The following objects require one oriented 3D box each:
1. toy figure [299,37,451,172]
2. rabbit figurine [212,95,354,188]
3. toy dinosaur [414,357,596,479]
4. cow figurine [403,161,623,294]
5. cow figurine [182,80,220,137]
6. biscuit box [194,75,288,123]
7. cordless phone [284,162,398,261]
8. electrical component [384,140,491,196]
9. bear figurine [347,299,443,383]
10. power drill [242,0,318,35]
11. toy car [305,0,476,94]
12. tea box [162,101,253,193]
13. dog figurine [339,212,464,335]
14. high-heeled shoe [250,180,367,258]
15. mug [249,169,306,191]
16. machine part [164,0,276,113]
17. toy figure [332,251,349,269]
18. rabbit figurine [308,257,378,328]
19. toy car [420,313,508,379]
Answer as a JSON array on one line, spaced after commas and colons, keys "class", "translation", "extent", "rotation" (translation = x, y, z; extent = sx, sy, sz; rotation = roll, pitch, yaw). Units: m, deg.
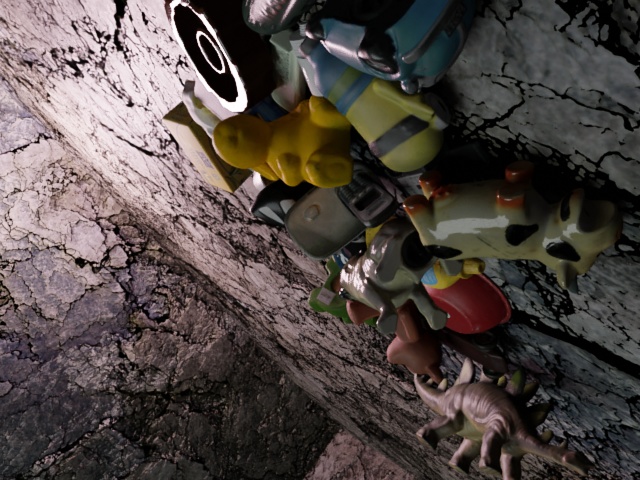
[{"class": "toy figure", "translation": [0.055, -0.149, 0.558], "extent": [0.180, 0.082, 0.089], "rotation": [39, 128, -2]}, {"class": "rabbit figurine", "translation": [-0.052, -0.129, 0.690], "extent": [0.162, 0.173, 0.121], "rotation": [-158, 68, -73]}, {"class": "toy dinosaur", "translation": [0.272, 0.300, 0.937], "extent": [0.105, 0.198, 0.472], "rotation": [47, 160, -18]}, {"class": "cow figurine", "translation": [0.196, -0.011, 0.546], "extent": [0.195, 0.085, 0.127], "rotation": [-2, 131, 32]}, {"class": "cow figurine", "translation": [-0.170, -0.195, 0.911], "extent": [0.098, 0.068, 0.167], "rotation": [26, 152, 51]}, {"class": "biscuit box", "translation": [-0.094, -0.182, 0.807], "extent": [0.202, 0.059, 0.063], "rotation": [42, 159, -1]}, {"class": "cordless phone", "translation": [0.033, -0.025, 0.707], "extent": [0.088, 0.146, 0.184], "rotation": [51, -177, -18]}, {"class": "electrical component", "translation": [0.138, -0.077, 0.617], "extent": [0.074, 0.048, 0.119], "rotation": [47, 161, -20]}, {"class": "bear figurine", "translation": [0.129, 0.154, 0.912], "extent": [0.120, 0.132, 0.195], "rotation": [-98, -10, -70]}, {"class": "power drill", "translation": [-0.066, -0.304, 0.489], "extent": [0.207, 0.086, 0.232], "rotation": [36, 164, -7]}, {"class": "toy car", "translation": [0.068, -0.178, 0.459], "extent": [0.102, 0.109, 0.162], "rotation": [32, 179, -41]}, {"class": "tea box", "translation": [-0.210, -0.178, 1.021], "extent": [0.098, 0.068, 0.169], "rotation": [23, 152, 42]}, {"class": "dog figurine", "translation": [0.086, 0.024, 0.731], "extent": [0.121, 0.172, 0.191], "rotation": [10, -168, -25]}, {"class": "high-heeled shoe", "translation": [-0.002, -0.003, 0.867], "extent": [0.086, 0.145, 0.248], "rotation": [-109, -7, -55]}, {"class": "mug", "translation": [-0.084, -0.110, 0.898], "extent": [0.109, 0.080, 0.107], "rotation": [19, 172, -16]}, {"class": "machine part", "translation": [-0.125, -0.247, 0.687], "extent": [0.179, 0.056, 0.179], "rotation": [48, 163, 19]}, {"class": "toy figure", "translation": [0.033, 0.001, 0.957], "extent": [0.154, 0.064, 0.058], "rotation": [57, -168, -19]}, {"class": "rabbit figurine", "translation": [0.092, 0.117, 1.065], "extent": [0.159, 0.121, 0.170], "rotation": [12, 164, 42]}, {"class": "toy car", "translation": [0.243, 0.167, 0.928], "extent": [0.202, 0.053, 0.089], "rotation": [22, 142, 52]}]
